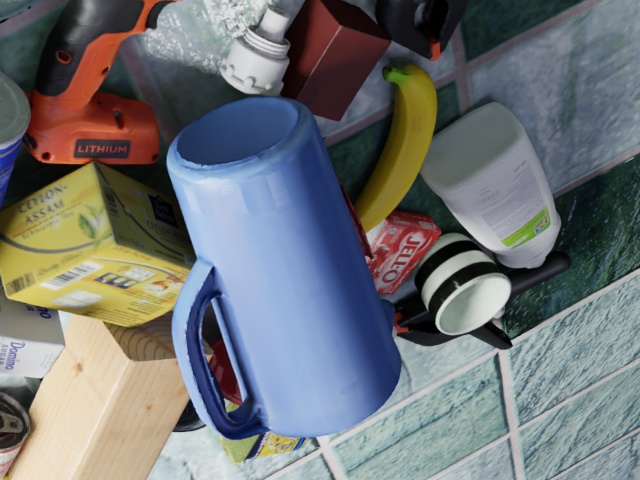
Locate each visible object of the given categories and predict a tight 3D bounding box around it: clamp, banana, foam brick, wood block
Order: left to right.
[{"bbox_3d":[-0.189,0.151,0.935,0.090,0.091,0.206,0,127,-46],"label":"wood block"},{"bbox_3d":[0.004,-0.138,0.802,0.052,0.051,0.078,10,126,-41],"label":"foam brick"},{"bbox_3d":[0.065,-0.082,0.923,0.069,0.037,0.198,-15,140,-21],"label":"banana"},{"bbox_3d":[0.083,-0.205,0.793,0.120,0.039,0.171,-28,150,3],"label":"clamp"},{"bbox_3d":[0.170,0.071,1.175,0.209,0.036,0.165,0,137,-33],"label":"clamp"}]

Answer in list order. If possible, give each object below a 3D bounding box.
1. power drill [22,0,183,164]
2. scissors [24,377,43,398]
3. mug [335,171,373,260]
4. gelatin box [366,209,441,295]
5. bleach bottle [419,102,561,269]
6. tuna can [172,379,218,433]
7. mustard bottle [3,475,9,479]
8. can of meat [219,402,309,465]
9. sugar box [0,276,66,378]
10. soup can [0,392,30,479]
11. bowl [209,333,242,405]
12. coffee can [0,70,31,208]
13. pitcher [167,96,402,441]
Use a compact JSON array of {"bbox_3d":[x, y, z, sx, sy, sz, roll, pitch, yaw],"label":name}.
[{"bbox_3d":[-0.119,-0.138,0.709,0.184,0.057,0.188,-1,132,-35],"label":"power drill"},{"bbox_3d":[-0.234,0.147,0.985,0.096,0.016,0.202,-14,140,-27],"label":"scissors"},{"bbox_3d":[-0.006,0.001,0.915,0.081,0.093,0.117,-25,116,-2],"label":"mug"},{"bbox_3d":[0.065,0.011,1.037,0.073,0.030,0.089,9,127,-43],"label":"gelatin box"},{"bbox_3d":[0.178,-0.031,1.047,0.102,0.068,0.250,-34,146,4],"label":"bleach bottle"},{"bbox_3d":[-0.139,0.148,1.010,0.086,0.033,0.086,3,142,2],"label":"tuna can"},{"bbox_3d":[-0.310,0.262,1.025,0.191,0.058,0.096,-1,137,-35],"label":"mustard bottle"},{"bbox_3d":[-0.049,0.186,1.134,0.083,0.057,0.102,-2,134,-38],"label":"can of meat"},{"bbox_3d":[-0.274,0.043,0.751,0.175,0.093,0.048,16,124,-36],"label":"sugar box"},{"bbox_3d":[-0.305,0.189,0.937,0.068,0.068,0.102,6,130,-41],"label":"soup can"},{"bbox_3d":[-0.032,0.104,1.023,0.162,0.055,0.162,1,141,1],"label":"bowl"},{"bbox_3d":[-0.253,-0.038,0.682,0.102,0.103,0.140,-1,133,-36],"label":"coffee can"},{"bbox_3d":[-0.034,0.026,0.790,0.145,0.149,0.243,-9,125,13],"label":"pitcher"}]
